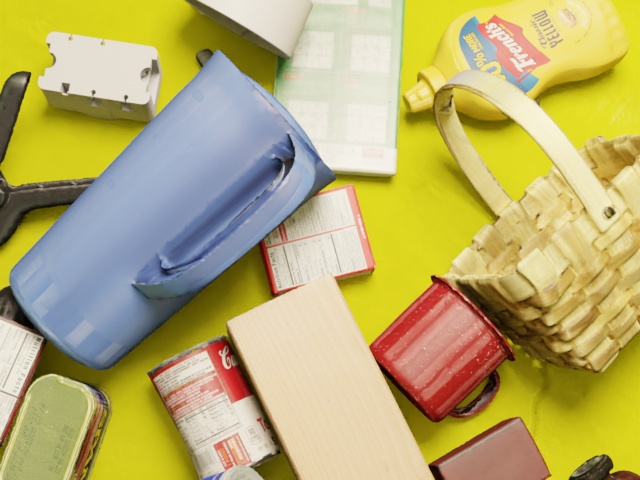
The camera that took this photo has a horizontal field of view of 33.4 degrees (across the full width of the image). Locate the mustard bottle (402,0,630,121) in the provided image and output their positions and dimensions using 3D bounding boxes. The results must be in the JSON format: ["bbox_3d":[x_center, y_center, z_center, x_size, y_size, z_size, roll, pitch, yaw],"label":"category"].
[{"bbox_3d":[0.157,-0.156,0.904,0.191,0.058,0.096,-26,82,-8],"label":"mustard bottle"}]

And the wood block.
[{"bbox_3d":[0.012,0.141,0.820,0.090,0.090,0.206,-25,82,-8],"label":"wood block"}]

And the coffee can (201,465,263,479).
[{"bbox_3d":[-0.103,0.232,0.765,0.140,0.102,0.103,-22,80,16],"label":"coffee can"}]

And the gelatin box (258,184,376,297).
[{"bbox_3d":[-0.006,0.001,0.878,0.089,0.030,0.073,-14,81,-6],"label":"gelatin box"}]

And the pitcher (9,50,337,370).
[{"bbox_3d":[-0.111,-0.013,0.804,0.243,0.149,0.145,-44,79,1],"label":"pitcher"}]

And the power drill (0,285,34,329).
[{"bbox_3d":[-0.326,0.097,0.811,0.187,0.057,0.184,21,72,-10],"label":"power drill"}]

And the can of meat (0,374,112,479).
[{"bbox_3d":[-0.201,0.153,0.808,0.057,0.084,0.102,17,78,0],"label":"can of meat"}]

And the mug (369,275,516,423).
[{"bbox_3d":[0.098,0.096,0.842,0.081,0.093,0.117,-43,121,-5],"label":"mug"}]

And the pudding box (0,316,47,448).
[{"bbox_3d":[-0.269,0.092,0.781,0.113,0.039,0.090,25,67,-13],"label":"pudding box"}]

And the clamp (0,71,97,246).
[{"bbox_3d":[-0.251,-0.037,0.855,0.120,0.039,0.171,44,99,-8],"label":"clamp"}]

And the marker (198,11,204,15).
[{"bbox_3d":[-0.058,-0.236,0.928,0.121,0.020,0.020,-36,83,-9],"label":"marker"}]

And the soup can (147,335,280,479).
[{"bbox_3d":[-0.082,0.134,0.827,0.068,0.068,0.102,-26,82,-8],"label":"soup can"}]

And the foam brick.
[{"bbox_3d":[0.132,0.181,0.838,0.078,0.053,0.051,-29,81,-7],"label":"foam brick"}]
